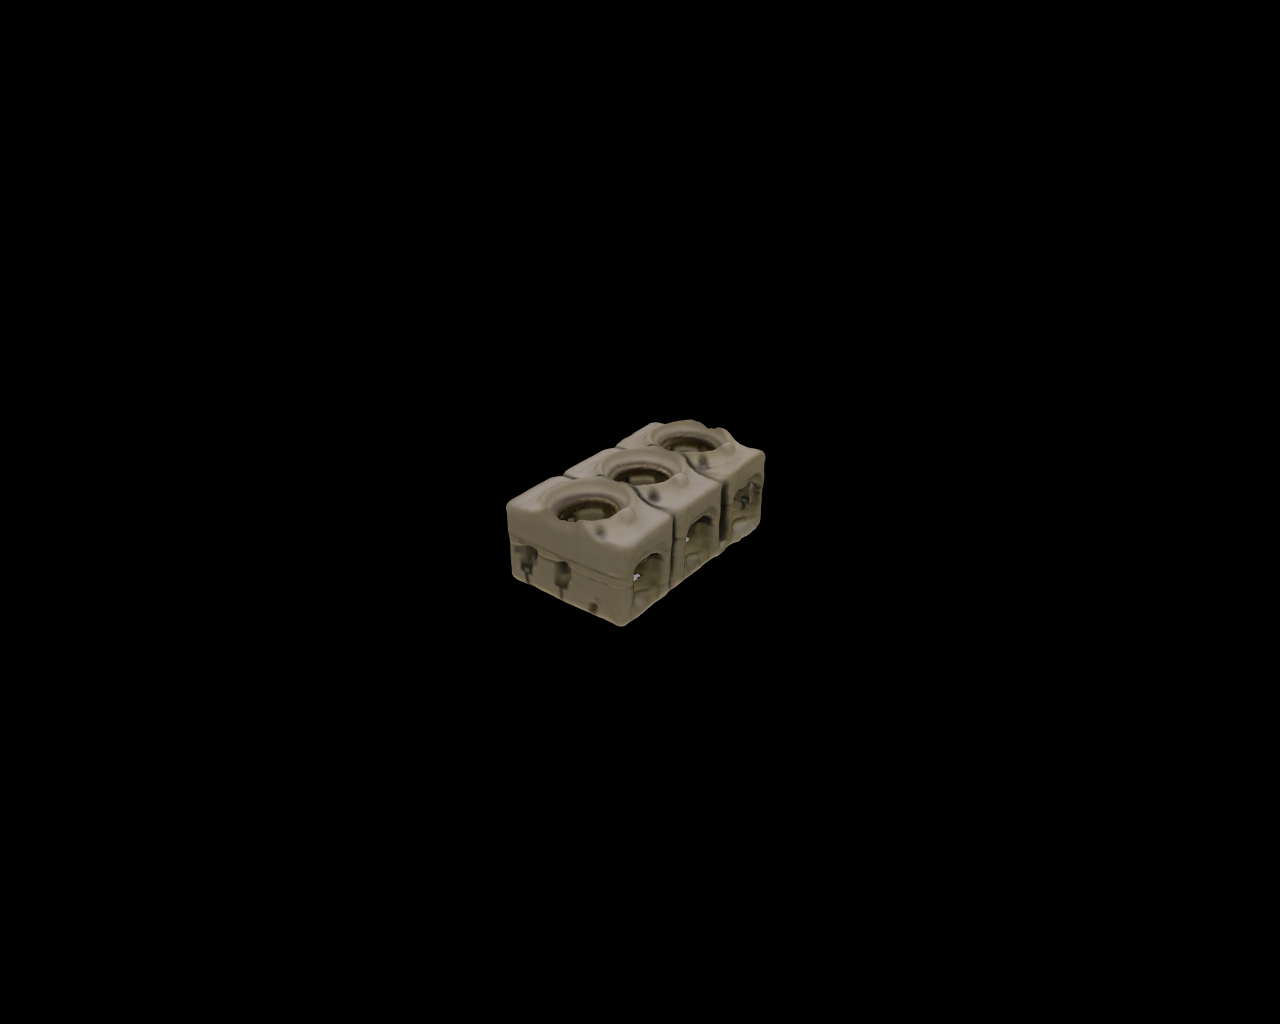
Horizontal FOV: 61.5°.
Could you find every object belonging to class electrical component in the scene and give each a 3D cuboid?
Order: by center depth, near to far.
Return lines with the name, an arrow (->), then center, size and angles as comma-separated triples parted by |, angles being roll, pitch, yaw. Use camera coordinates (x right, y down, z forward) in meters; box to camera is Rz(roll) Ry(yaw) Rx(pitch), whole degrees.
electrical component -> 0.001, -0.003, 0.650 | 0.089, 0.061, 0.150 | 20, 35, 31
